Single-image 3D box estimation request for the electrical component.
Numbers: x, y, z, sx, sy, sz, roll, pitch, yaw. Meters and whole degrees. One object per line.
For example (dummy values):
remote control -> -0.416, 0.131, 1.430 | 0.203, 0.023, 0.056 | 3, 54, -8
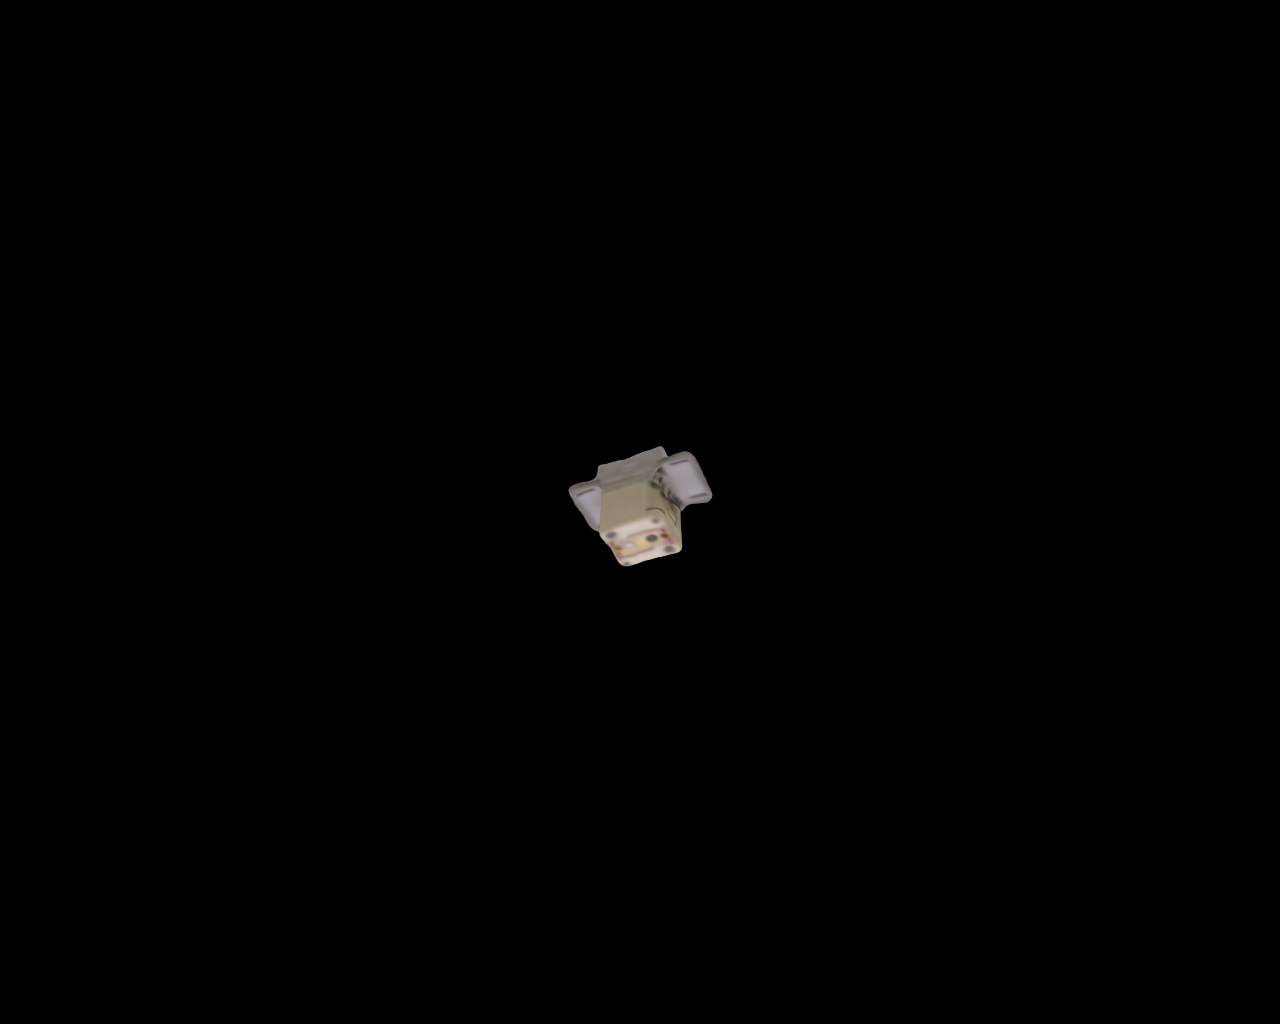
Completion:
electrical component -> 0.001, -0.003, 0.650 | 0.081, 0.064, 0.042 | -17, -48, 16
